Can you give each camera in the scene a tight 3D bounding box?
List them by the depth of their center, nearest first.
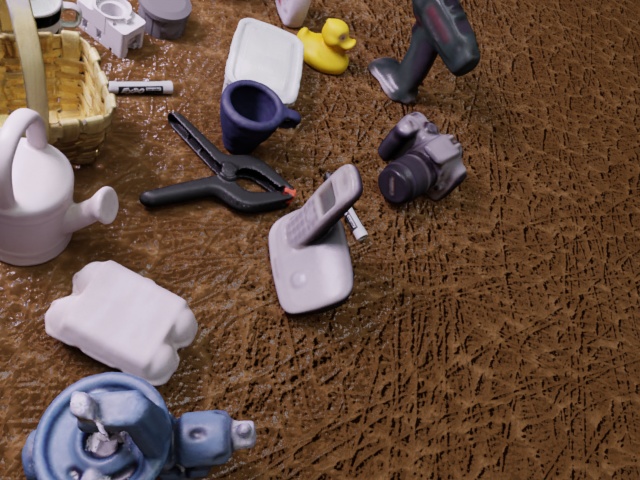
[{"bbox_3d":[0.152,-0.128,0.921,0.137,0.100,0.143,-31,77,-35],"label":"camera"}]

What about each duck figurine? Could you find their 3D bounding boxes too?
[{"bbox_3d":[0.014,-0.349,1.000,0.105,0.086,0.077,25,54,-9],"label":"duck figurine"}]

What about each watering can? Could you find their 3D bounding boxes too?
[{"bbox_3d":[-0.306,-0.059,0.608,0.173,0.194,0.101,1,61,-24],"label":"watering can"}]

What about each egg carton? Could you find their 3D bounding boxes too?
[{"bbox_3d":[-0.216,0.092,0.637,0.150,0.069,0.107,29,53,-6],"label":"egg carton"}]

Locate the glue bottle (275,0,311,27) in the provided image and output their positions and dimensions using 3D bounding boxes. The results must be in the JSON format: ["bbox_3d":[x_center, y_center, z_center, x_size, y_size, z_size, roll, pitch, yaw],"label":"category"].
[{"bbox_3d":[-0.031,-0.459,0.991,0.037,0.173,0.078,-10,66,-29],"label":"glue bottle"}]

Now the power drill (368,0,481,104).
[{"bbox_3d":[0.170,-0.354,0.999,0.076,0.208,0.229,-24,73,-34],"label":"power drill"}]

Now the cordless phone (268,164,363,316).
[{"bbox_3d":[0.007,0.003,0.722,0.094,0.185,0.147,-2,62,-25],"label":"cordless phone"}]

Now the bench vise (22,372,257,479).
[{"bbox_3d":[-0.159,0.165,0.525,0.208,0.219,0.121,-12,67,-30],"label":"bench vise"}]

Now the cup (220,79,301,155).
[{"bbox_3d":[-0.094,-0.167,0.834,0.118,0.095,0.091,8,58,-21],"label":"cup"}]
